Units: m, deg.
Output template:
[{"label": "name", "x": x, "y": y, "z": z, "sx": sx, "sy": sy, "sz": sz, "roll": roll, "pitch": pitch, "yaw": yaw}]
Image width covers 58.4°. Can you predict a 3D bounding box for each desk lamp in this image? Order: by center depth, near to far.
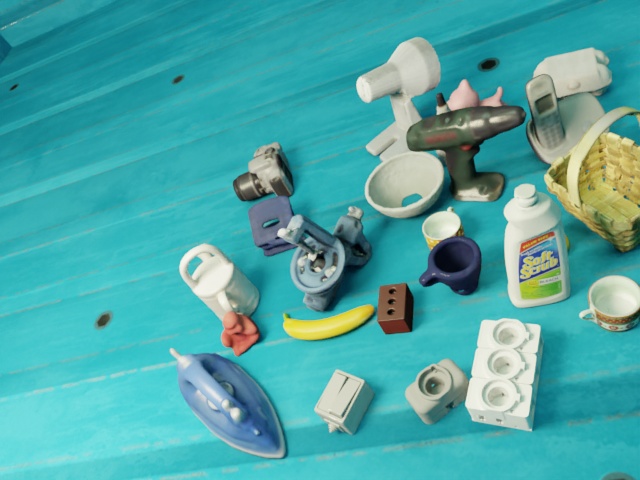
[{"label": "desk lamp", "x": 0.176, "y": -0.311, "z": 1.272, "sx": 0.203, "sy": 0.214, "sz": 0.117, "roll": -40, "pitch": 45, "yaw": -7}]

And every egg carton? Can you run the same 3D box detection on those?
[{"label": "egg carton", "x": 0.531, "y": -0.344, "z": 1.208, "sx": 0.150, "sy": 0.070, "sz": 0.107, "roll": -7, "pitch": 50, "yaw": 24}]

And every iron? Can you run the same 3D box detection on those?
[{"label": "iron", "x": -0.168, "y": 0.278, "z": 1.002, "sx": 0.257, "sy": 0.142, "sz": 0.119, "roll": 27, "pitch": 69, "yaw": 42}]

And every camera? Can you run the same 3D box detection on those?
[{"label": "camera", "x": -0.146, "y": -0.163, "z": 1.402, "sx": 0.136, "sy": 0.101, "sz": 0.143, "roll": -22, "pitch": 45, "yaw": 11}]

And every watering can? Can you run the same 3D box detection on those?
[{"label": "watering can", "x": -0.215, "y": 0.077, "z": 1.165, "sx": 0.172, "sy": 0.195, "sz": 0.101, "roll": 27, "pitch": 68, "yaw": 41}]

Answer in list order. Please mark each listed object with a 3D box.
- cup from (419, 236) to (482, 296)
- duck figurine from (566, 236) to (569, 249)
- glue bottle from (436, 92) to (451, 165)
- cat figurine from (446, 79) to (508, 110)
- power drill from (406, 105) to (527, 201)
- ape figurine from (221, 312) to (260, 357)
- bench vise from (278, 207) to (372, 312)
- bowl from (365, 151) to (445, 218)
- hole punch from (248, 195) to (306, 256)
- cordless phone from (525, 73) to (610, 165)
[{"label": "cup", "x": 0.233, "y": 0.062, "z": 1.002, "sx": 0.118, "sy": 0.095, "sz": 0.091, "roll": -34, "pitch": 44, "yaw": -1}, {"label": "duck figurine", "x": 0.373, "y": -0.010, "z": 0.994, "sx": 0.104, "sy": 0.086, "sz": 0.077, "roll": -2, "pitch": 52, "yaw": 28}, {"label": "glue bottle", "x": 0.265, "y": -0.235, "z": 1.186, "sx": 0.078, "sy": 0.174, "sz": 0.037, "roll": -29, "pitch": 44, "yaw": 4}, {"label": "cat figurine", "x": 0.337, "y": -0.296, "z": 1.239, "sx": 0.127, "sy": 0.118, "sz": 0.067, "roll": -9, "pitch": 49, "yaw": 22}, {"label": "power drill", "x": 0.287, "y": -0.168, "z": 1.090, "sx": 0.228, "sy": 0.209, "sz": 0.076, "roll": 4, "pitch": 55, "yaw": 31}, {"label": "ape figurine", "x": -0.162, "y": 0.174, "z": 1.125, "sx": 0.077, "sy": 0.092, "sz": 0.076, "roll": -5, "pitch": 51, "yaw": 26}, {"label": "bench vise", "x": 0.000, "y": 0.004, "z": 1.092, "sx": 0.121, "sy": 0.220, "sz": 0.207, "roll": 0, "pitch": 53, "yaw": 29}, {"label": "bowl", "x": 0.183, "y": -0.102, "z": 1.187, "sx": 0.167, "sy": 0.075, "sz": 0.167, "roll": -15, "pitch": 47, "yaw": 17}, {"label": "hole punch", "x": -0.098, "y": -0.032, "z": 1.269, "sx": 0.108, "sy": 0.091, "sz": 0.101, "roll": -20, "pitch": 46, "yaw": 13}, {"label": "cordless phone", "x": 0.459, "y": -0.246, "z": 1.080, "sx": 0.147, "sy": 0.186, "sz": 0.094, "roll": -30, "pitch": 44, "yaw": 3}]
